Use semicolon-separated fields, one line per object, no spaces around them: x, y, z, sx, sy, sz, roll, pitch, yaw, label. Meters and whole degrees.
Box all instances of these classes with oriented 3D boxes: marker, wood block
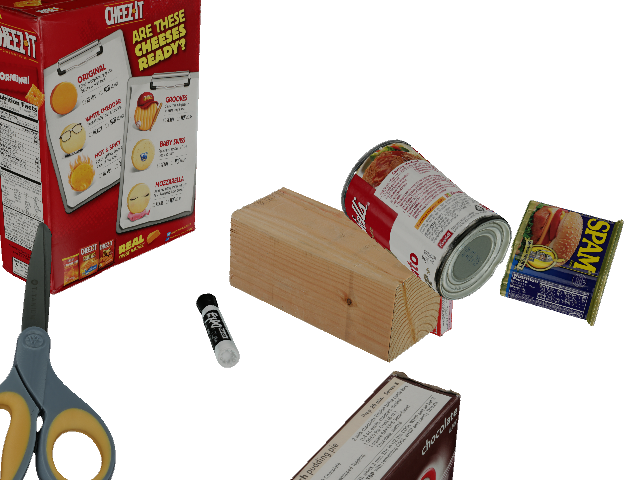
-0.090;0.075;0.921;0.020;0.020;0.121;0;19;-15;marker
0.013;0.031;1.087;0.206;0.091;0.090;24;35;31;wood block

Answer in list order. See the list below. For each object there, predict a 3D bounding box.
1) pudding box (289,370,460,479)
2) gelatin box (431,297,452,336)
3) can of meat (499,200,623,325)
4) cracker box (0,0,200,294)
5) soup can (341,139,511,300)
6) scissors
0.017;0.123;0.455;0.039;0.090;0.113;18;36;26;pudding box
0.131;0.069;1.363;0.073;0.089;0.030;20;34;37;gelatin box
0.211;0.016;0.933;0.084;0.057;0.102;16;46;16;can of meat
-0.172;-0.087;0.831;0.072;0.214;0.163;20;30;31;cracker box
0.072;-0.015;0.730;0.068;0.069;0.102;0;33;-46;soup can
-0.150;0.073;0.619;0.096;0.201;0.016;17;-44;-5;scissors
